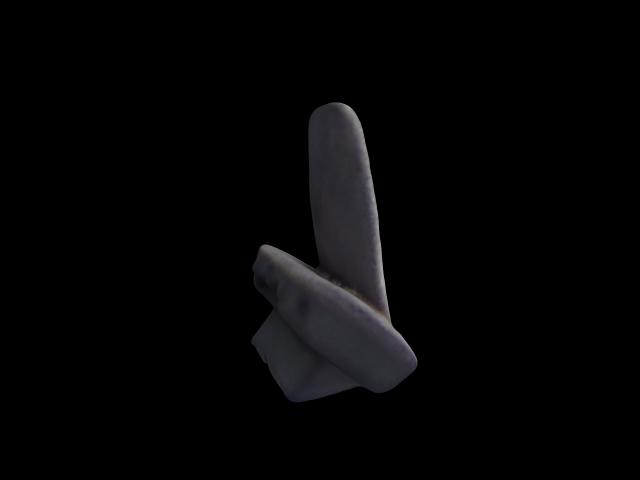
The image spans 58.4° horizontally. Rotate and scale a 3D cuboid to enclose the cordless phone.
[{"bbox_3d":[0.004,0.001,0.400,0.094,0.185,0.147,-5,11,-24],"label":"cordless phone"}]
